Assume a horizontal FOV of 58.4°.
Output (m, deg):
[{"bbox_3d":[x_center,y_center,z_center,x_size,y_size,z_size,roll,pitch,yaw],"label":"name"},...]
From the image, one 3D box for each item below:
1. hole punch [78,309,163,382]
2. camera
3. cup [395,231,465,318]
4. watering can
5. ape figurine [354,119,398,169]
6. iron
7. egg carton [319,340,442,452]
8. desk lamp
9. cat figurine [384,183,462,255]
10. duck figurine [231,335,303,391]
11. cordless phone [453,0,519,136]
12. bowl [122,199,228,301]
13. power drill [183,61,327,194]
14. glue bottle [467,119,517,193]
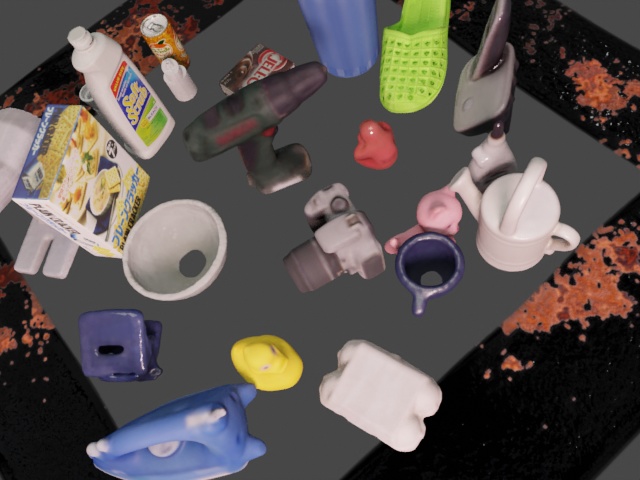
[{"bbox_3d":[-0.295,0.157,0.843,0.108,0.091,0.101,-5,66,10],"label":"hole punch"},{"bbox_3d":[0.008,0.003,0.841,0.137,0.101,0.143,-30,64,-2],"label":"camera"},{"bbox_3d":[0.149,0.059,0.790,0.091,0.095,0.118,11,69,16],"label":"cup"},{"bbox_3d":[0.254,-0.039,0.756,0.172,0.194,0.101,7,68,15],"label":"watering can"},{"bbox_3d":[0.085,-0.157,0.900,0.078,0.092,0.076,-33,64,-3],"label":"ape figurine"},{"bbox_3d":[-0.210,0.261,0.751,0.258,0.142,0.118,-17,64,4],"label":"iron"},{"bbox_3d":[0.079,0.201,0.757,0.150,0.069,0.107,25,74,21],"label":"egg carton"},{"bbox_3d":[-0.466,-0.070,0.910,0.117,0.214,0.203,5,68,14],"label":"desk lamp"},{"bbox_3d":[0.150,-0.020,0.812,0.128,0.118,0.067,-32,64,-3],"label":"cat figurine"},{"bbox_3d":[-0.081,0.165,0.797,0.104,0.086,0.077,17,71,18],"label":"duck figurine"},{"bbox_3d":[0.251,-0.255,0.856,0.094,0.185,0.147,4,68,14],"label":"cordless phone"},{"bbox_3d":[-0.214,0.025,0.893,0.167,0.075,0.167,-4,66,10],"label":"bowl"},{"bbox_3d":[-0.080,-0.162,0.872,0.229,0.209,0.075,-22,64,2],"label":"power drill"},{"bbox_3d":[0.242,-0.115,0.803,0.078,0.173,0.037,-26,64,0],"label":"glue bottle"}]
